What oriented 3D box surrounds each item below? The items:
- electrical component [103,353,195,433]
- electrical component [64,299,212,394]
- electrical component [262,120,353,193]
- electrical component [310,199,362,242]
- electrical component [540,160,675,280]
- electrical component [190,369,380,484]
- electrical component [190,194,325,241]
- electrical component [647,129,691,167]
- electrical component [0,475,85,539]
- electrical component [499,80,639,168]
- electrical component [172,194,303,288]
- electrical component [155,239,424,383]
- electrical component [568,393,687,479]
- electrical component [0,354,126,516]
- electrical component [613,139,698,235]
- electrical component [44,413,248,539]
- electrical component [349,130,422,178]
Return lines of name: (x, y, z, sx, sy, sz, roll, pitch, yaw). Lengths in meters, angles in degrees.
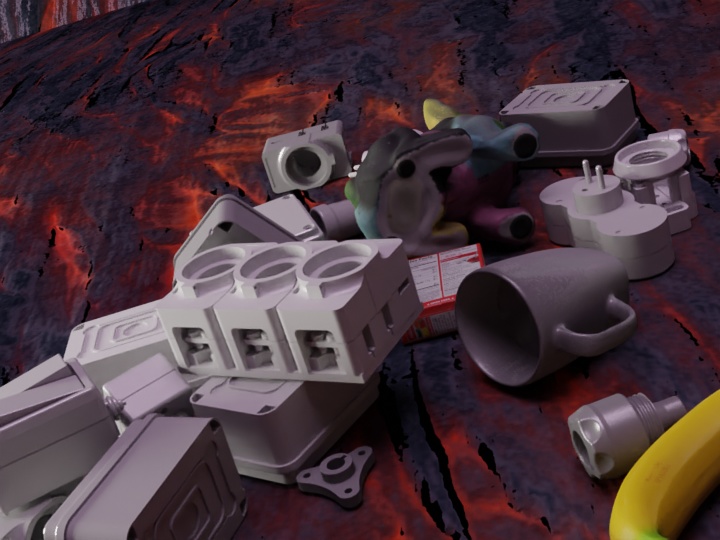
electrical component: (-0.131, 0.110, 0.729, 0.047, 0.065, 0.077, -31, 56, -27)
electrical component: (-0.166, 0.069, 0.837, 0.113, 0.057, 0.078, -17, 25, 1)
electrical component: (-0.057, -0.122, 1.174, 0.089, 0.050, 0.055, -14, 25, 8)
electrical component: (-0.018, -0.046, 1.004, 0.046, 0.040, 0.040, -20, 24, -21)
electrical component: (0.187, -0.050, 0.835, 0.052, 0.073, 0.138, -23, 25, -12)
electrical component: (-0.048, 0.085, 0.725, 0.078, 0.057, 0.113, 3, 32, 38)
electrical component: (-0.089, -0.012, 0.956, 0.109, 0.056, 0.108, -21, 25, -8)
electrical component: (0.258, -0.102, 0.947, 0.061, 0.035, 0.035, -10, 25, 22)
electrical component: (-0.208, 0.166, 0.668, 0.056, 0.050, 0.089, -3, 28, 30)
electrical component: (0.201, -0.139, 1.033, 0.113, 0.057, 0.078, 3, 31, 37)
electrical component: (-0.081, 0.003, 0.833, 0.078, 0.113, 0.057, -50, 20, 17)
electrical component: (-0.048, 0.021, 0.711, 0.150, 0.061, 0.089, -1, 29, 32)
electrical component: (0.152, 0.089, 0.603, 0.062, 0.043, 0.043, -20, 25, -7)
electrical component: (-0.194, 0.095, 0.671, 0.096, 0.061, 0.062, -25, 24, -19)
electrical component: (0.235, -0.069, 0.864, 0.058, 0.057, 0.078, -18, 24, -1)
electrical component: (-0.121, 0.144, 0.625, 0.057, 0.078, 0.113, -3, 28, 24)
electrical component: (0.027, -0.106, 1.093, 0.079, 0.044, 0.077, -7, 26, 22)
